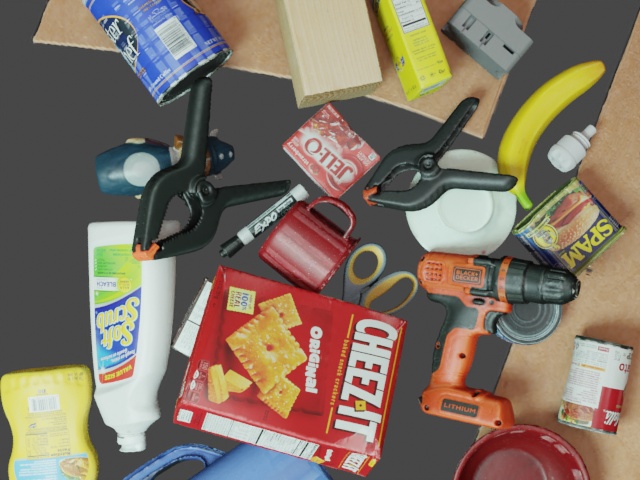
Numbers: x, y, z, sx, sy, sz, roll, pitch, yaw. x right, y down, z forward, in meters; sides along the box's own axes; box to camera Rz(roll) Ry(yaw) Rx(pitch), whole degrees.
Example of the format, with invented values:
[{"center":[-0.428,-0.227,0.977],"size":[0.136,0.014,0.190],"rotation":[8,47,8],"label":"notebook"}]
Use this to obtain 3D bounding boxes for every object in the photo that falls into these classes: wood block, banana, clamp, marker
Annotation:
[{"center":[0.000,-0.261,1.189],"size":[0.090,0.090,0.206],"rotation":[-12,89,-6],"label":"wood block"},{"center":[0.255,-0.130,1.230],"size":[0.070,0.037,0.198],"rotation":[27,84,14],"label":"banana"},{"center":[-0.123,-0.049,1.145],"size":[0.164,0.036,0.209],"rotation":[44,60,-27],"label":"clamp"},{"center":[0.128,-0.091,1.213],"size":[0.171,0.039,0.120],"rotation":[-15,65,7],"label":"clamp"},{"center":[-0.065,-0.020,1.213],"size":[0.121,0.020,0.020],"rotation":[-38,92,-5],"label":"marker"}]

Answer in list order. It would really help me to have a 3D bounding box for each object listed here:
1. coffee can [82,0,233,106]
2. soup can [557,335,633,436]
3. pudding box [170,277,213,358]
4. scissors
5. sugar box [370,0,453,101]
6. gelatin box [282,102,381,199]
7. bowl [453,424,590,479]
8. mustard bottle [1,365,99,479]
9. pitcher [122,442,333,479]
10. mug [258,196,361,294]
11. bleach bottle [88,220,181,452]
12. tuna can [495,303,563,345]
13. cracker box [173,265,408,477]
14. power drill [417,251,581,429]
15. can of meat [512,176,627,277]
[{"center":[-0.177,-0.233,1.166],"size":[0.103,0.103,0.140],"rotation":[-36,92,-5],"label":"coffee can"},{"center":[0.314,0.165,1.218],"size":[0.068,0.068,0.102],"rotation":[13,87,-5],"label":"soup can"},{"center":[-0.099,0.106,1.198],"size":[0.113,0.039,0.090],"rotation":[28,85,-6],"label":"pudding box"},{"center":[0.015,0.075,1.220],"size":[0.201,0.016,0.096],"rotation":[-26,89,-5],"label":"scissors"},{"center":[0.092,-0.250,1.195],"size":[0.048,0.093,0.176],"rotation":[-23,90,-5],"label":"sugar box"},{"center":[0.013,-0.099,1.216],"size":[0.073,0.030,0.089],"rotation":[-43,92,-3],"label":"gelatin box"},{"center":[0.222,0.286,1.213],"size":[0.162,0.055,0.162],"rotation":[0,89,-5],"label":"bowl"},{"center":[-0.292,0.236,1.168],"size":[0.096,0.058,0.191],"rotation":[-5,89,-5],"label":"mustard bottle"},{"center":[-0.111,0.297,1.155],"size":[0.242,0.145,0.149],"rotation":[-37,112,-8],"label":"pitcher"},{"center":[-0.008,0.001,1.177],"size":[0.081,0.093,0.117],"rotation":[38,118,1],"label":"mug"},{"center":[-0.201,0.105,1.166],"size":[0.103,0.068,0.251],"rotation":[-1,90,27],"label":"bleach bottle"},{"center":[0.235,0.078,1.230],"size":[0.086,0.034,0.086],"rotation":[0,89,-5],"label":"tuna can"},{"center":[-0.029,0.136,1.119],"size":[0.213,0.072,0.164],"rotation":[16,60,-4],"label":"cracker box"},{"center":[0.188,0.110,1.180],"size":[0.185,0.057,0.187],"rotation":[7,89,31],"label":"power drill"},{"center":[0.284,-0.011,1.225],"size":[0.102,0.057,0.084],"rotation":[-42,90,-5],"label":"can of meat"}]
